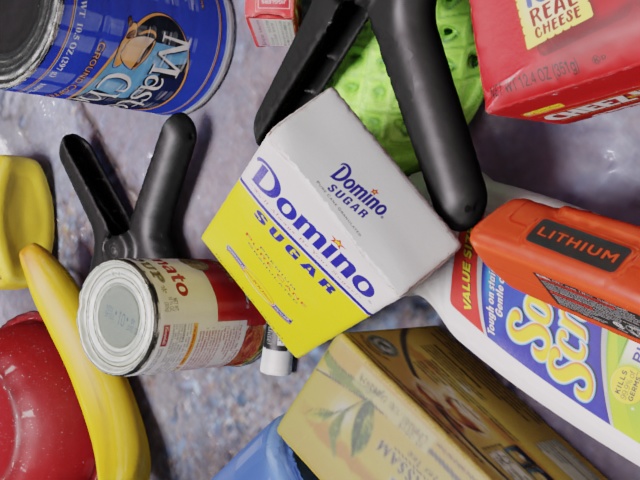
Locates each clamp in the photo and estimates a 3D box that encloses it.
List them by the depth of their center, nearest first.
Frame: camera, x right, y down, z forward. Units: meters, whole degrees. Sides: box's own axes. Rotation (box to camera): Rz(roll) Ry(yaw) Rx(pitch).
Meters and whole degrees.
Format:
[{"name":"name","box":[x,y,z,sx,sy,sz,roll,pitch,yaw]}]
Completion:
[{"name":"clamp","box":[0.031,-0.114,0.492,0.165,0.036,0.210,35,125,43]},{"name":"clamp","box":[-0.116,-0.001,0.698,0.120,0.039,0.171,-16,85,43]}]

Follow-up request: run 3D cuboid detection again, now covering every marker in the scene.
[{"name":"marker","box":[-0.019,0.020,0.635,0.020,0.020,0.121,10,95,37]}]

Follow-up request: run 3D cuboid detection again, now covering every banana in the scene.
[{"name":"banana","box":[-0.150,0.093,0.706,0.037,0.069,0.198,-25,66,-1]}]

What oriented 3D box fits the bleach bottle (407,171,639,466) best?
[{"name":"bleach bottle","box":[0.111,0.034,0.509,0.251,0.067,0.102,26,104,38]}]

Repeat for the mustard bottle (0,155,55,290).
[{"name":"mustard bottle","box":[-0.284,-0.003,0.814,0.192,0.058,0.096,-9,83,37]}]

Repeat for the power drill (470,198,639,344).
[{"name":"power drill","box":[0.144,-0.056,0.451,0.185,0.057,0.187,26,81,43]}]

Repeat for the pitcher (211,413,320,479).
[{"name":"pitcher","box":[-0.063,0.201,0.592,0.243,0.149,0.145,-49,49,22]}]

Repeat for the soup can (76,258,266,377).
[{"name":"soup can","box":[-0.084,0.045,0.632,0.069,0.102,0.068,-2,87,38]}]

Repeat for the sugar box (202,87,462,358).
[{"name":"sugar box","box":[-0.004,0.001,0.534,0.093,0.048,0.176,51,161,2]}]

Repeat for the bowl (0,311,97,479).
[{"name":"bowl","box":[-0.224,0.132,0.767,0.162,0.055,0.162,-2,87,37]}]

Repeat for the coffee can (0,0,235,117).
[{"name":"coffee can","box":[-0.136,-0.134,0.652,0.103,0.140,0.103,-1,88,37]}]

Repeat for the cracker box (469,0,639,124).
[{"name":"cracker box","box":[0.124,-0.164,0.373,0.164,0.071,0.214,-13,83,41]}]

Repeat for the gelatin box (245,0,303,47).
[{"name":"gelatin box","box":[-0.024,-0.152,0.603,0.030,0.089,0.073,2,89,2]}]
